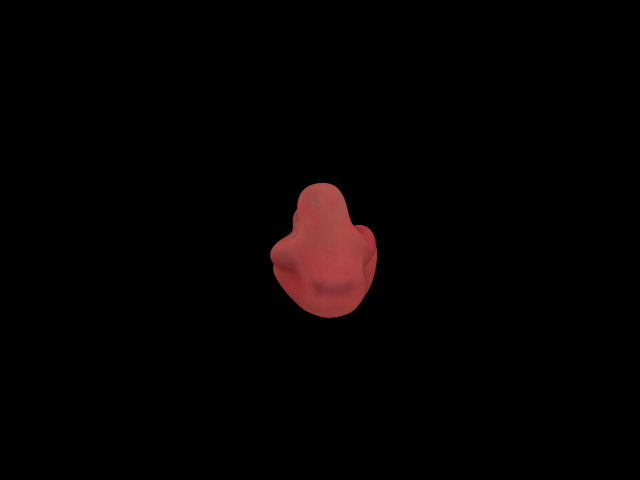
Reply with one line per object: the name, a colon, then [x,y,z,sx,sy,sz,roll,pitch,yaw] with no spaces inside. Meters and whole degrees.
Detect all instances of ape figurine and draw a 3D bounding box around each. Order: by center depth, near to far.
ape figurine: [0.004,0.001,0.400,0.078,0.092,0.076,-1,34,-2]
